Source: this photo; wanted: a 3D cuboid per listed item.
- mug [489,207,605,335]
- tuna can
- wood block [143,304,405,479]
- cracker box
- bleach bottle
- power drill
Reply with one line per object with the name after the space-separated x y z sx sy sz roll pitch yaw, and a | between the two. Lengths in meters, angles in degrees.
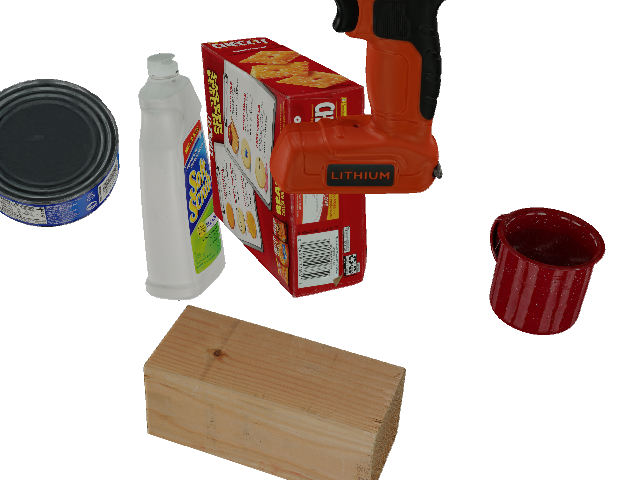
0.190 0.023 0.953 0.093 0.081 0.117 -16 41 -28 | mug
-0.163 -0.052 0.636 0.086 0.086 0.034 0 -27 -8 | tuna can
-0.039 0.140 0.929 0.206 0.090 0.090 15 40 15 | wood block
-0.033 -0.071 0.895 0.072 0.164 0.214 -10 24 -20 | cracker box
-0.155 -0.070 1.129 0.068 0.251 0.102 5 27 21 | bleach bottle
0.013 -0.117 0.624 0.184 0.188 0.057 1 37 -8 | power drill
